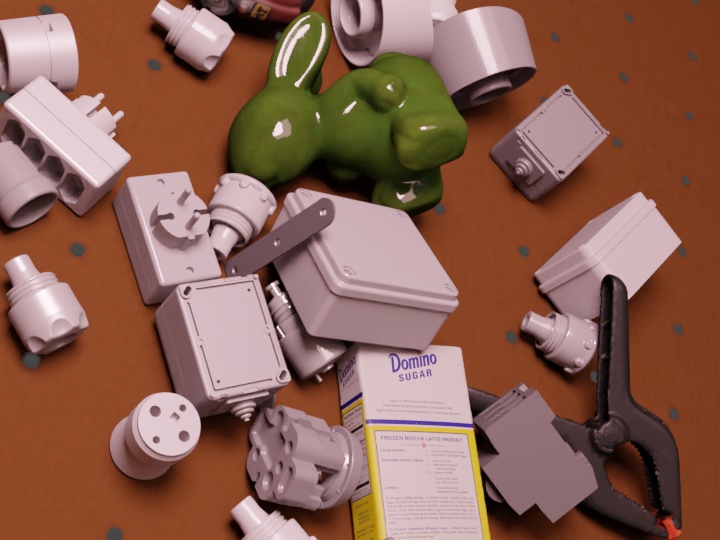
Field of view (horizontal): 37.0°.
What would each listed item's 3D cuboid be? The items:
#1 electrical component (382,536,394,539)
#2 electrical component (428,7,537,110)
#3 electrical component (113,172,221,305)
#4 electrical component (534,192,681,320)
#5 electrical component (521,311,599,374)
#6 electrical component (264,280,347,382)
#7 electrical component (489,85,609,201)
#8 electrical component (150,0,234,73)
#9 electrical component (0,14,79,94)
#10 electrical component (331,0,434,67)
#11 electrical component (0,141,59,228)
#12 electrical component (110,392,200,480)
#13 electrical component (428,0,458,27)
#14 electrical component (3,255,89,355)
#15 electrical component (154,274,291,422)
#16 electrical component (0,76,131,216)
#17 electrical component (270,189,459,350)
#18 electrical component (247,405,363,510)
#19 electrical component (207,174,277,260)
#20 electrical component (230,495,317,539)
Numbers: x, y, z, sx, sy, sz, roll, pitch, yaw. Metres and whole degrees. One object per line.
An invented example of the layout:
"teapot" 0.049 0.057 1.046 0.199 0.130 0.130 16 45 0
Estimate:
"electrical component" -0.008 0.219 0.681 0.095 0.054 0.059 -30 81 4
"electrical component" 0.104 -0.182 0.944 0.099 0.099 0.064 -14 81 -35
"electrical component" -0.128 -0.030 0.744 0.047 0.076 0.083 -10 72 -34
"electrical component" 0.215 -0.010 0.936 0.113 0.078 0.057 -38 91 -38
"electrical component" 0.165 0.055 0.896 0.062 0.048 0.048 26 56 -9
"electrical component" -0.043 0.043 0.780 0.040 0.040 0.078 -31 84 -37
"electrical component" 0.165 -0.109 0.970 0.061 0.061 0.096 49 60 -1
"electrical component" -0.133 -0.186 0.840 0.062 0.043 0.043 33 54 -12
"electrical component" -0.231 -0.151 0.759 0.047 0.055 0.055 -11 73 -30
"electrical component" 0.019 -0.219 0.915 0.064 0.099 0.099 -13 73 -28
"electrical component" -0.232 -0.058 0.721 0.040 0.040 0.046 -32 80 -37
"electrical component" -0.131 0.106 0.688 0.045 0.055 0.045 13 61 -25
"electrical component" 0.068 -0.237 0.983 0.045 0.045 0.055 18 59 -22
"electrical component" -0.207 0.020 0.693 0.043 0.043 0.062 -27 81 -37
"electrical component" -0.094 0.060 0.729 0.062 0.061 0.096 -8 71 -33
"electrical component" -0.197 -0.097 0.755 0.083 0.047 0.075 43 52 -5
"electrical component" 0.000 0.000 0.786 0.109 0.056 0.108 10 34 -34
"electrical component" -0.036 0.129 0.726 0.057 0.058 0.078 21 17 -30
"electrical component" -0.093 -0.036 0.789 0.048 0.048 0.062 32 61 -13
"electrical component" -0.059 0.177 0.703 0.062 0.048 0.048 49 52 8
